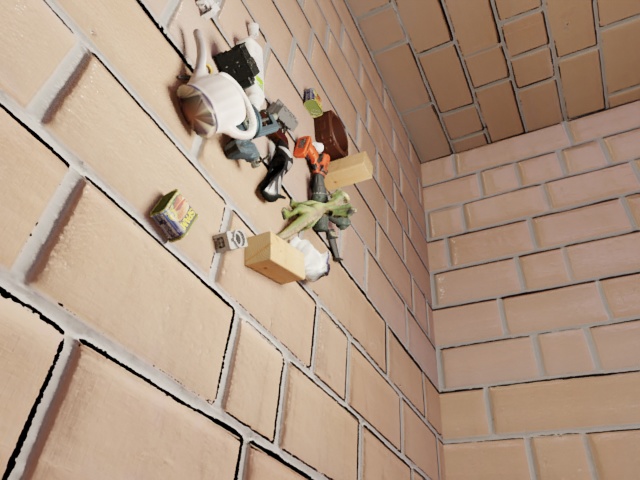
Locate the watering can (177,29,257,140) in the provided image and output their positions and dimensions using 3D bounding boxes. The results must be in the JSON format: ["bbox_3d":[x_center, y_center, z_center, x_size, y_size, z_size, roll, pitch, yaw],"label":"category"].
[{"bbox_3d":[-0.310,-0.420,1.436,0.346,0.103,0.228,56,40,-7],"label":"watering can"}]

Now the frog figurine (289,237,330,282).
[{"bbox_3d":[-0.051,0.067,1.779,0.159,0.120,0.140,25,54,-15],"label":"frog figurine"}]

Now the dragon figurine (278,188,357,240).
[{"bbox_3d":[0.005,-0.091,1.803,0.418,0.242,0.120,-61,137,-61],"label":"dragon figurine"}]
